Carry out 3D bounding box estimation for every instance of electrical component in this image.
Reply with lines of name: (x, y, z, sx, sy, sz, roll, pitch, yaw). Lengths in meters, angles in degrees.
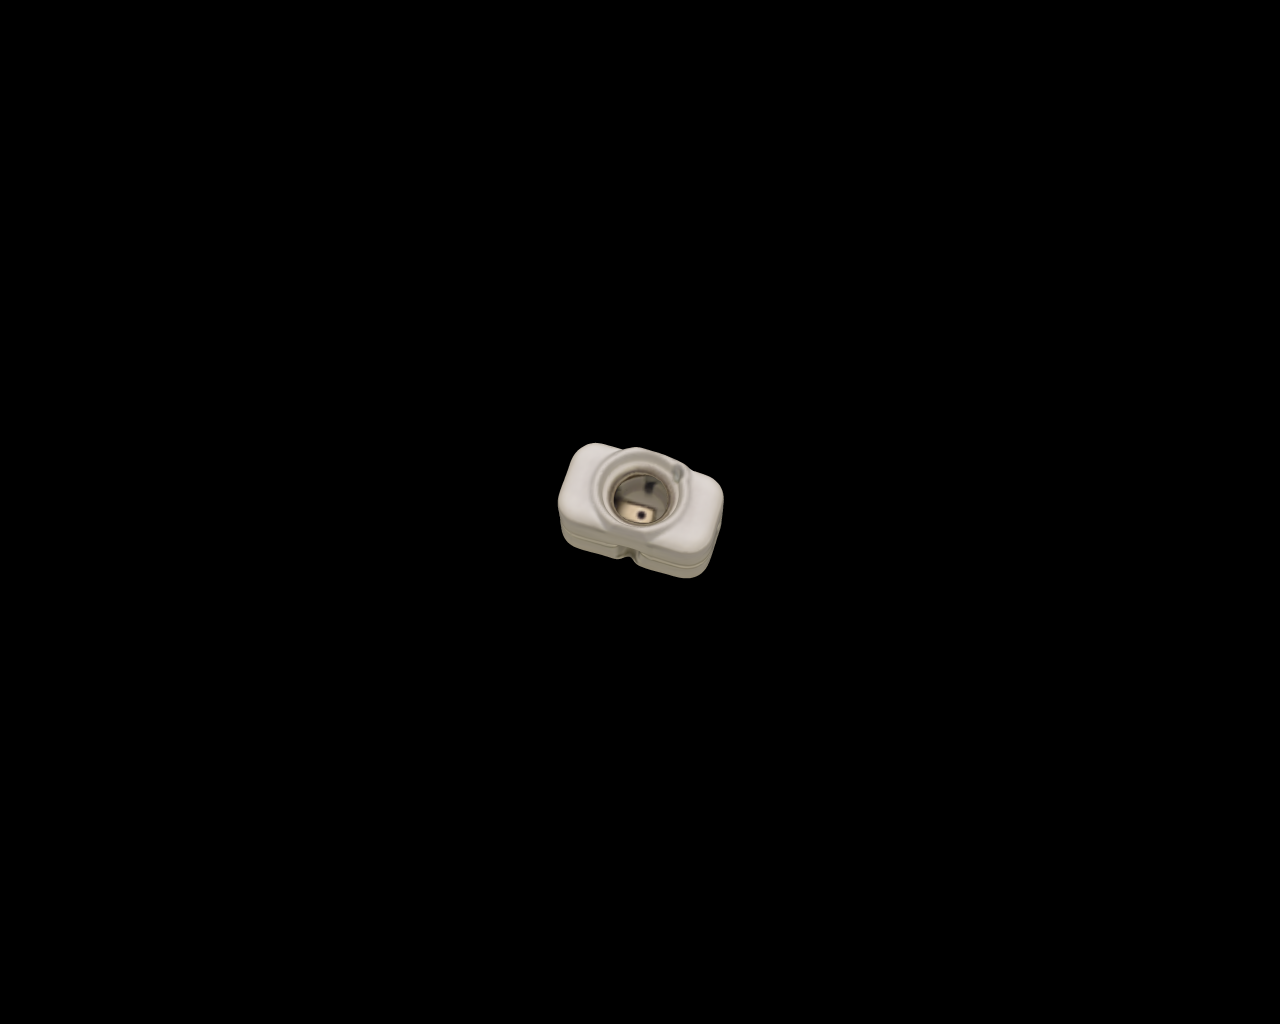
electrical component: (0.001, -0.003, 0.650, 0.095, 0.054, 0.059, 17, -22, 7)
